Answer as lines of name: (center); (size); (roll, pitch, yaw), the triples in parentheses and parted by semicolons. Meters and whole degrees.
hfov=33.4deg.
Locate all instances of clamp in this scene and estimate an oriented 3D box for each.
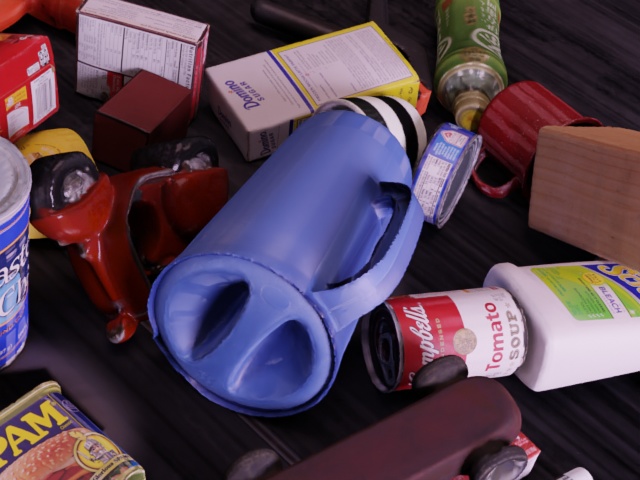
clamp: (0.036, -0.198, 1.077); (0.164, 0.036, 0.210); (-15, 52, -23)

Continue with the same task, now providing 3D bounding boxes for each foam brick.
foam brick: (-0.150, -0.099, 0.902); (0.051, 0.053, 0.078); (23, 41, 9)

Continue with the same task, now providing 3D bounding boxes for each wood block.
wood block: (0.260, -0.030, 0.831); (0.090, 0.090, 0.206); (-1, 14, -22)

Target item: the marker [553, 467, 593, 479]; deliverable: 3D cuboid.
marker: (0.131, 0.179, 0.701); (0.120, 0.020, 0.020); (-16, 50, -30)

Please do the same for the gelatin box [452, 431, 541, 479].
gelatin box: (0.092, 0.143, 0.721); (0.089, 0.030, 0.073); (-22, 52, -34)

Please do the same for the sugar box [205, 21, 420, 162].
sugar box: (-0.007, -0.137, 0.972); (0.176, 0.048, 0.093); (-21, 54, -18)

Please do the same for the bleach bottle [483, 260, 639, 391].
bleach bottle: (0.257, 0.051, 0.829); (0.250, 0.068, 0.103); (-7, 38, -20)

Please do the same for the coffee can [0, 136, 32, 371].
coffee can: (-0.240, 0.011, 0.688); (0.102, 0.140, 0.103); (8, 42, -7)

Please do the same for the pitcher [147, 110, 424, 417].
pitcher: (-0.005, 0.001, 0.771); (0.149, 0.145, 0.242); (22, 39, 8)

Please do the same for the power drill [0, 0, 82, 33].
power drill: (-0.281, -0.186, 0.957); (0.184, 0.057, 0.187); (32, 44, 19)

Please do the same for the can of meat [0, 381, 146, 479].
can of meat: (-0.165, 0.145, 0.625); (0.084, 0.057, 0.101); (37, 46, 19)

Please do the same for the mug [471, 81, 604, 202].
mug: (0.187, -0.084, 0.967); (0.117, 0.093, 0.082); (-39, 50, -2)

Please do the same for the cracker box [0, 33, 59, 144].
cracker box: (-0.326, -0.108, 0.790); (0.214, 0.072, 0.164); (5, 26, 9)

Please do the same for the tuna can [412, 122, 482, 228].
tuna can: (0.104, -0.055, 0.902); (0.034, 0.086, 0.086); (25, 42, 14)

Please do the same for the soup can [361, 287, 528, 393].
soup can: (0.089, 0.071, 0.770); (0.102, 0.069, 0.068); (-5, 45, -20)

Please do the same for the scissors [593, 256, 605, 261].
scissors: (0.329, 0.047, 0.905); (0.201, 0.016, 0.096); (8, 44, -6)

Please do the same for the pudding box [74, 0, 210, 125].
pudding box: (-0.158, -0.159, 0.938); (0.113, 0.090, 0.039); (15, 42, 1)

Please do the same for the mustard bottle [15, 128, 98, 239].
mustard bottle: (-0.264, -0.032, 0.791); (0.191, 0.058, 0.096); (-12, 50, -26)
